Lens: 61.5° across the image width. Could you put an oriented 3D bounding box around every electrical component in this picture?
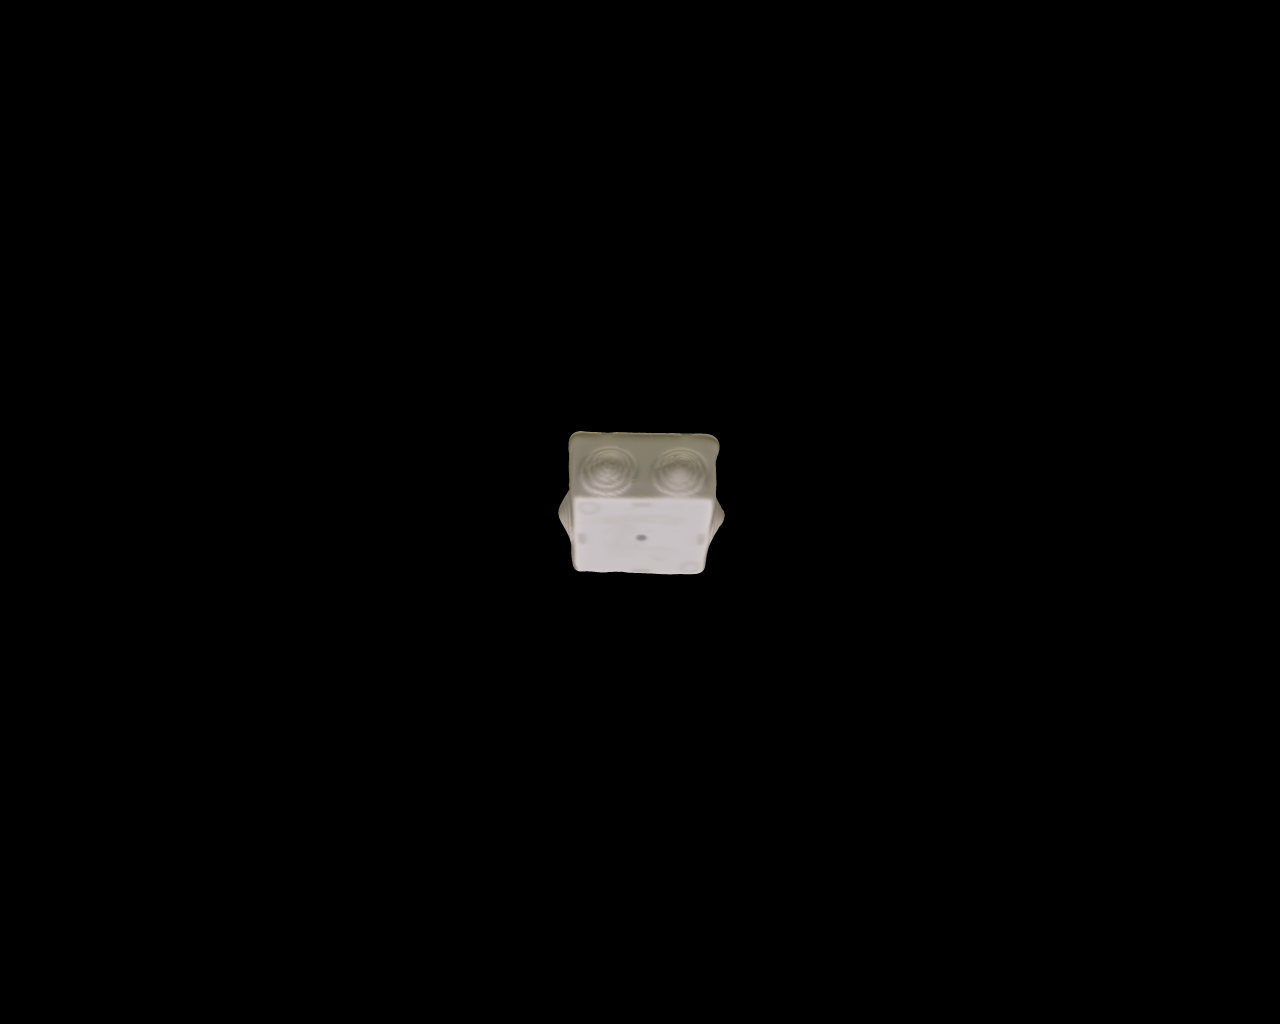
[{"bbox_3d":[0.001,-0.003,0.650,0.100,0.048,0.099,2,-35,-2],"label":"electrical component"}]
